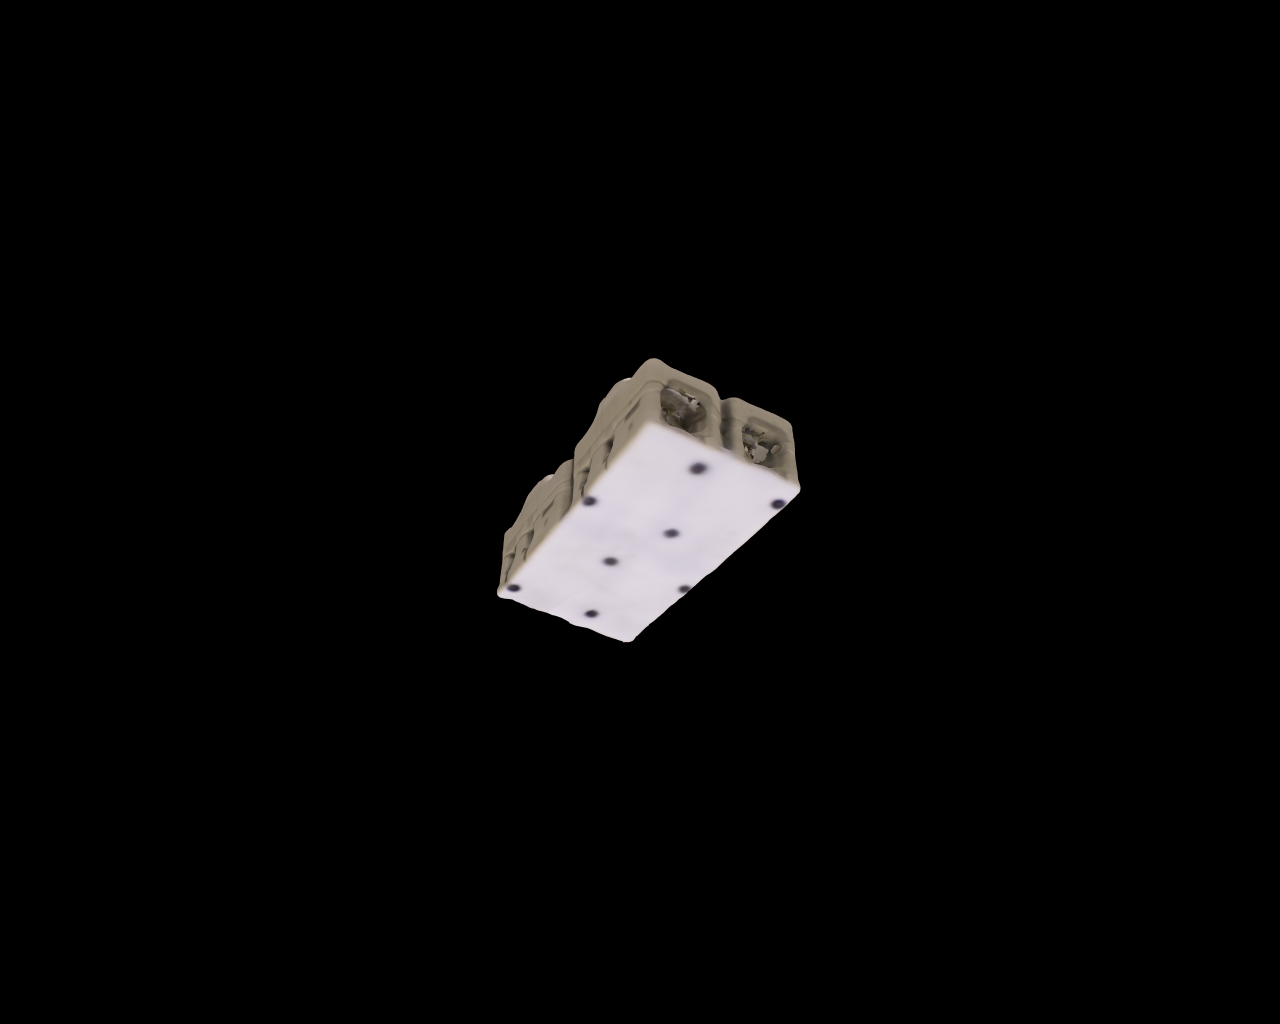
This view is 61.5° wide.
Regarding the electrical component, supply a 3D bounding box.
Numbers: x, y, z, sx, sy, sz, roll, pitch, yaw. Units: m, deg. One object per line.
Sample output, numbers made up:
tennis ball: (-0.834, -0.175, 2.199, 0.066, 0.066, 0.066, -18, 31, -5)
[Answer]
electrical component: (0.001, -0.003, 0.650, 0.105, 0.060, 0.186, 22, -45, -24)
